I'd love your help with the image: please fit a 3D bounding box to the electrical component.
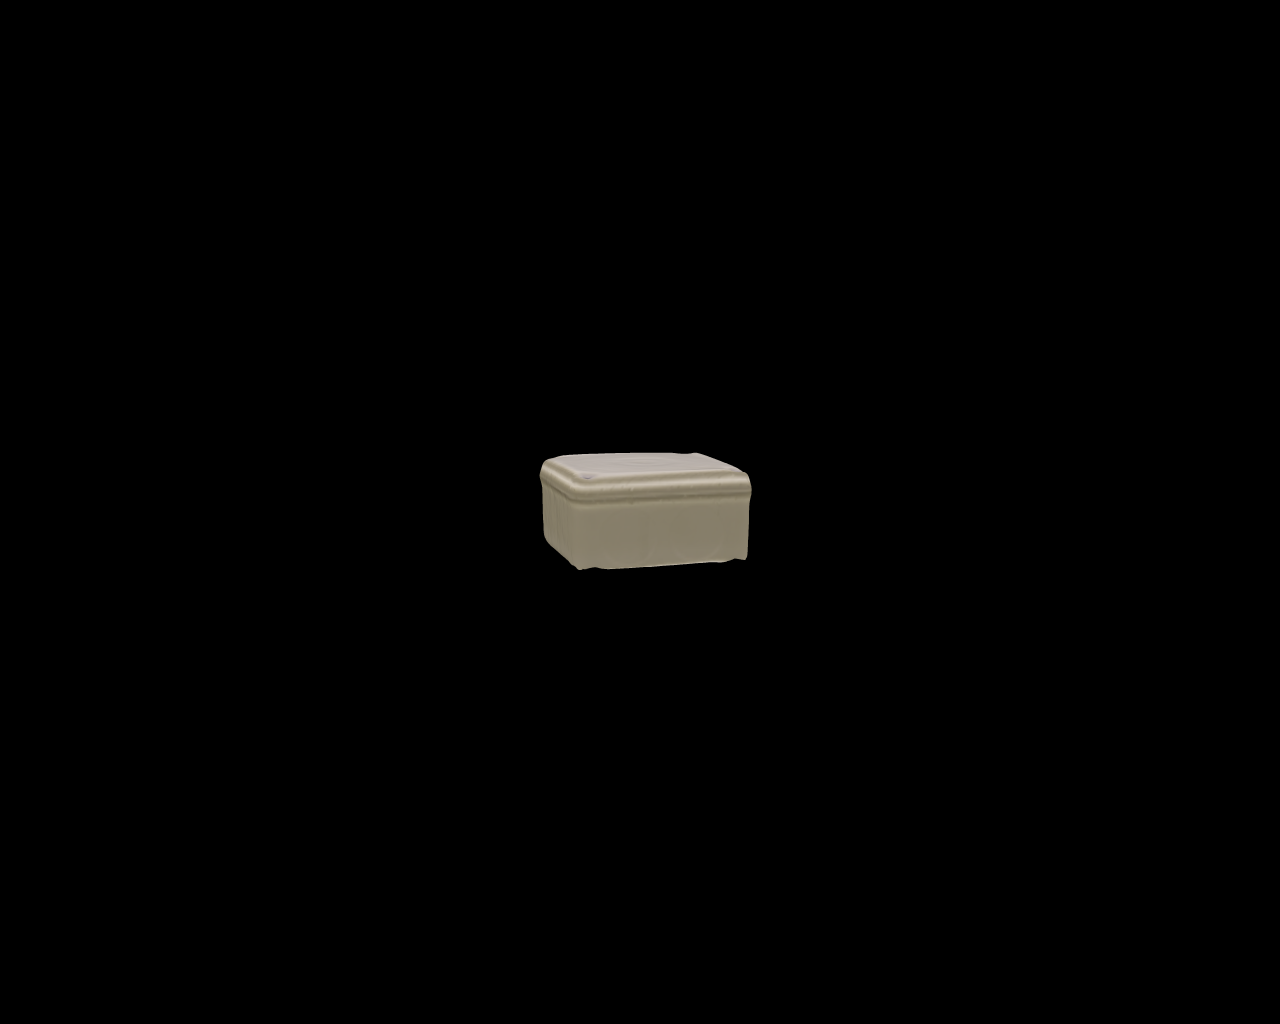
[{"bbox_3d":[0.001,-0.003,0.650,0.109,0.056,0.109,-3,10,-15],"label":"electrical component"}]
